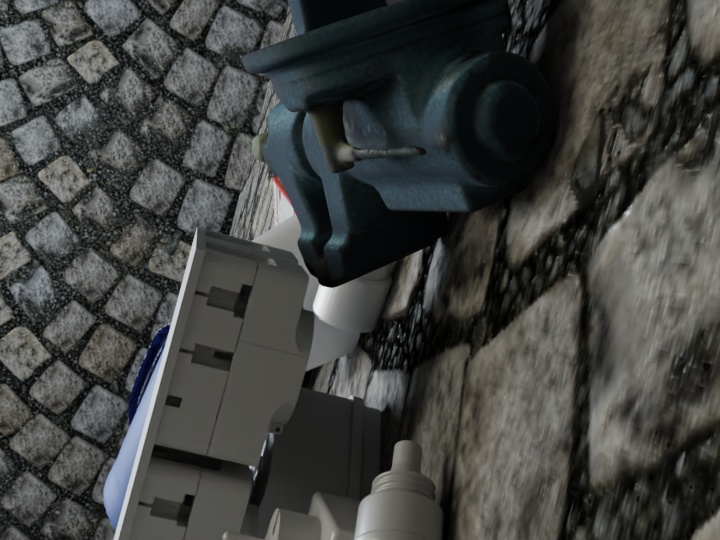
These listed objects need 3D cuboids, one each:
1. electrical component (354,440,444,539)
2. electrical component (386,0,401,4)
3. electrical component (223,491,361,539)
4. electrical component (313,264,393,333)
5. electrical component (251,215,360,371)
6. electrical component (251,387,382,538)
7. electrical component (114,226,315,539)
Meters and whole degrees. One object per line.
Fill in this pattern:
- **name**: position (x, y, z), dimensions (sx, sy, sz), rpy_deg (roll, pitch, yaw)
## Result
- **electrical component**: position (0.016, 0.095, 0.421), dimensions (0.035, 0.035, 0.061), rpy_deg (115, 168, -47)
- **electrical component**: position (0.017, -0.111, 0.646), dimensions (0.078, 0.057, 0.113), rpy_deg (-124, 49, -77)
- **electrical component**: position (-0.021, 0.125, 0.461), dimensions (0.066, 0.077, 0.047), rpy_deg (-166, 91, -80)
- **electrical component**: position (0.000, 0.000, 0.628), dimensions (0.040, 0.040, 0.078), rpy_deg (-101, 27, -68)
- **electrical component**: position (-0.039, 0.016, 0.702), dimensions (0.099, 0.064, 0.099), rpy_deg (52, 158, 31)
- **electrical component**: position (-0.032, 0.125, 0.576), dimensions (0.078, 0.057, 0.113), rpy_deg (-87, 15, -50)
- **electrical component**: position (-0.074, 0.080, 0.525), dimensions (0.105, 0.060, 0.186), rpy_deg (-137, 63, -79)
